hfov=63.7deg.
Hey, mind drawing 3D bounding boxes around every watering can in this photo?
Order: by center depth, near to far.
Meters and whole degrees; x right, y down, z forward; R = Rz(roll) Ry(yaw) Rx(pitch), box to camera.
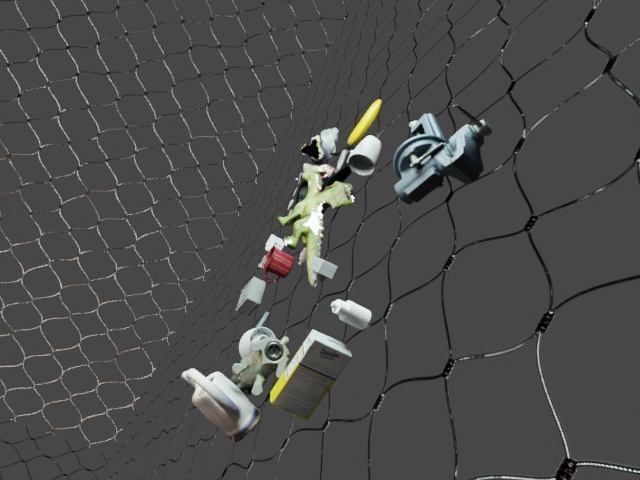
[{"bbox_3d":[-0.274,0.422,1.374,0.105,0.223,0.344,-47,8,-22],"label":"watering can"}]

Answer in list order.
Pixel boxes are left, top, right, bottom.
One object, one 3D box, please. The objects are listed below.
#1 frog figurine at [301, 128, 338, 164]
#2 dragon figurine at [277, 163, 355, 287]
[{"bbox_3d":[0.025,-0.366,2.008,0.161,0.124,0.134,-28,-23,-45],"label":"frog figurine"},{"bbox_3d":[0.005,-0.077,1.535,0.240,0.121,0.419,-43,45,22],"label":"dragon figurine"}]
